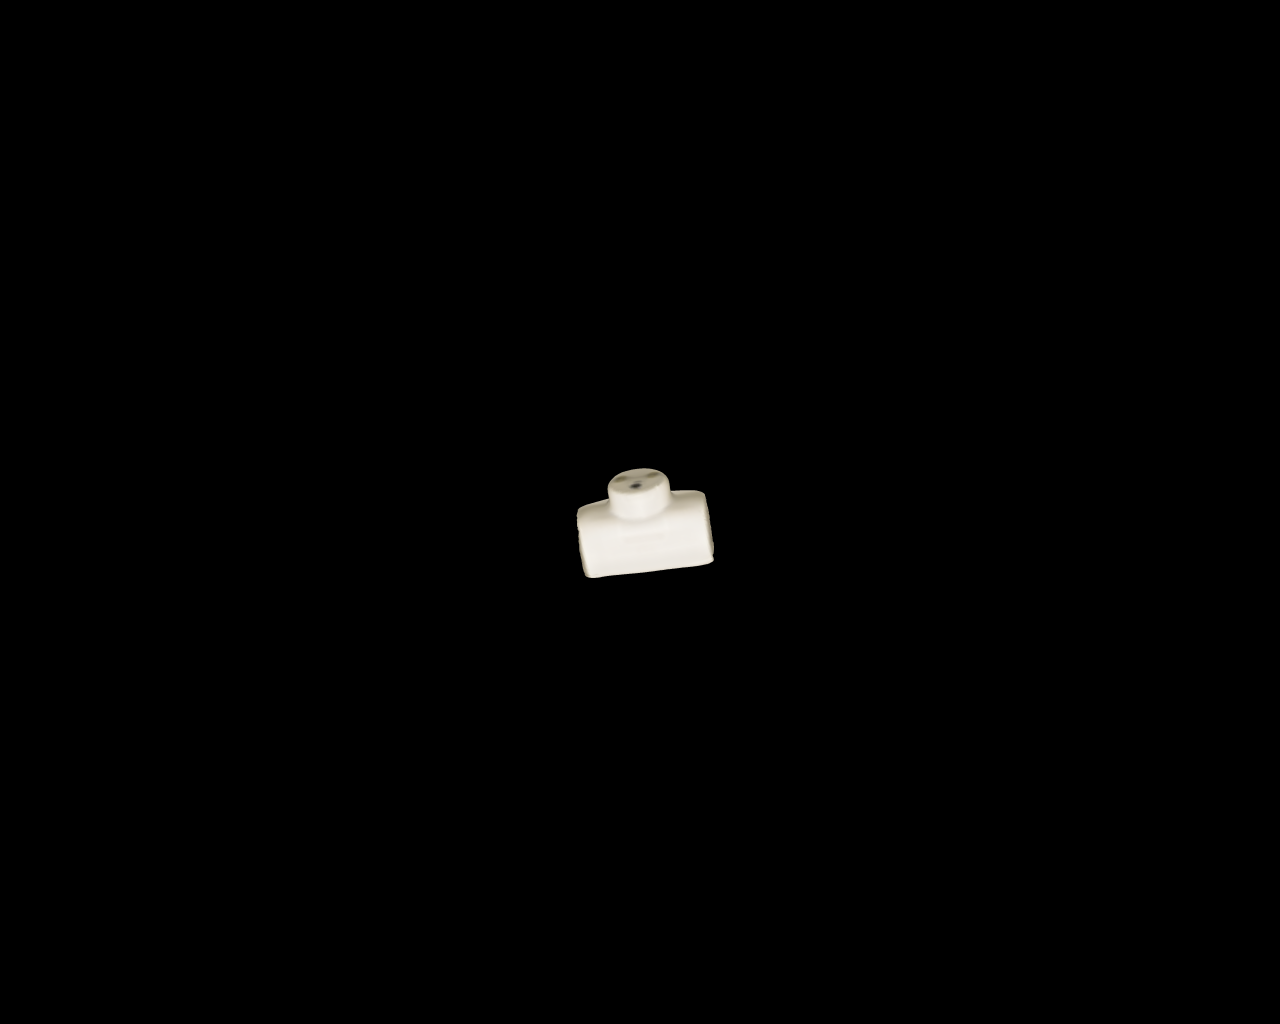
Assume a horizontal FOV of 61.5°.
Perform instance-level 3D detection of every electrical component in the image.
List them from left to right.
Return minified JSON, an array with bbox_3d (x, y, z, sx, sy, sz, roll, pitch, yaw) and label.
[{"bbox_3d":[0.001,-0.003,0.650,0.077,0.079,0.043,-8,24,3],"label":"electrical component"}]
